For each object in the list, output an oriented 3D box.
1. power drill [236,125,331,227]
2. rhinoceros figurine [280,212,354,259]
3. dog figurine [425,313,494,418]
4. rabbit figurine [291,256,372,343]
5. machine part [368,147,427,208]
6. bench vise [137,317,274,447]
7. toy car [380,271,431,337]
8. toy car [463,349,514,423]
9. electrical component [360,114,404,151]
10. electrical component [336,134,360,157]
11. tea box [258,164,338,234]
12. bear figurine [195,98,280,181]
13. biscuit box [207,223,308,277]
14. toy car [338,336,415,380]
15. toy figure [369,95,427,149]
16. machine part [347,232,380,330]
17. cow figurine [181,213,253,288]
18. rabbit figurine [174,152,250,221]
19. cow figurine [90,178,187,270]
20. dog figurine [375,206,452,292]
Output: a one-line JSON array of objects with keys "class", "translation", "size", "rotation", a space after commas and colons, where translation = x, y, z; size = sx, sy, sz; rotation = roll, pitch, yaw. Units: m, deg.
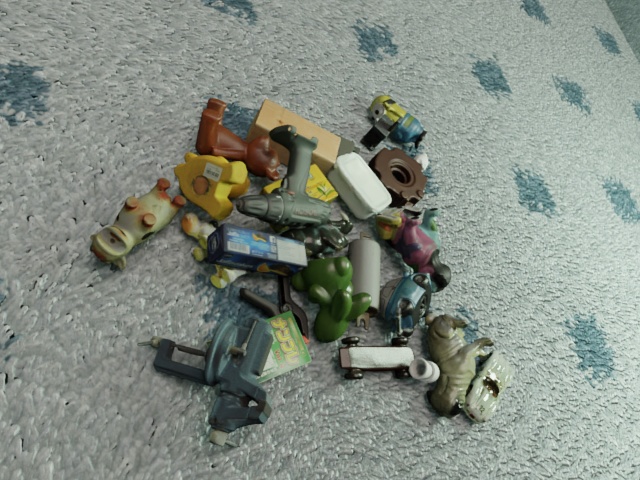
[{"class": "power drill", "translation": [-0.069, -0.128, 1.109], "size": [0.232, 0.086, 0.207], "rotation": [16, 65, -41]}, {"class": "rhinoceros figurine", "translation": [-0.002, -0.004, 1.210], "size": [0.190, 0.073, 0.112], "rotation": [-16, 61, -34]}, {"class": "dog figurine", "translation": [0.271, 0.275, 1.194], "size": [0.173, 0.121, 0.190], "rotation": [29, 64, 29]}, {"class": "rabbit figurine", "translation": [0.033, 0.126, 1.114], "size": [0.121, 0.159, 0.170], "rotation": [7, 75, -40]}, {"class": "machine part", "translation": [0.205, -0.166, 1.431], "size": [0.179, 0.056, 0.179], "rotation": [15, 55, -22]}, {"class": "bench vise", "translation": [-0.190, 0.227, 0.926], "size": [0.241, 0.128, 0.223], "rotation": [13, 76, 11]}, {"class": "toy car", "translation": [0.184, 0.140, 1.209], "size": [0.103, 0.109, 0.162], "rotation": [15, 40, 31]}, {"class": "toy car", "translation": [0.390, 0.335, 1.243], "size": [0.073, 0.056, 0.202], "rotation": [47, 51, 2]}, {"class": "electrical component", "translation": [0.169, -0.300, 1.447], "size": [0.048, 0.119, 0.075], "rotation": [42, 53, -3]}, {"class": "electrical component", "translation": [0.057, -0.235, 1.395], "size": [0.102, 0.045, 0.078], "rotation": [15, 85, -19]}, {"class": "tea box", "translation": [-0.054, -0.096, 1.230], "size": [0.169, 0.068, 0.098], "rotation": [-33, 83, -38]}, {"class": "bear figurine", "translation": [-0.171, -0.214, 1.186], "size": [0.196, 0.131, 0.120], "rotation": [16, 30, -7]}, {"class": "biscuit box", "translation": [-0.121, 0.024, 1.053], "size": [0.202, 0.063, 0.059], "rotation": [14, 56, -39]}, {"class": "toy car", "translation": [0.119, 0.250, 1.137], "size": [0.202, 0.053, 0.089], "rotation": [6, 71, -32]}, {"class": "toy figure", "translation": [0.220, -0.335, 1.524], "size": [0.180, 0.082, 0.089], "rotation": [34, 32, 0]}, {"class": "machine part", "translation": [0.096, 0.085, 1.205], "size": [0.079, 0.079, 0.243], "rotation": [18, 56, -20]}, {"class": "cow figurine", "translation": [-0.203, 0.008, 1.082], "size": [0.098, 0.068, 0.167], "rotation": [-28, 82, -44]}, {"class": "rabbit figurine", "translation": [-0.216, -0.115, 1.108], "size": [0.163, 0.121, 0.173], "rotation": [15, 12, 17]}, {"class": "cow figurine", "translation": [-0.347, -0.025, 0.998], "size": [0.085, 0.127, 0.195], "rotation": [42, 36, -3]}, {"class": "dog figurine", "translation": [0.228, 0.036, 1.303], "size": [0.108, 0.192, 0.219], "rotation": [-21, 109, -40]}]
